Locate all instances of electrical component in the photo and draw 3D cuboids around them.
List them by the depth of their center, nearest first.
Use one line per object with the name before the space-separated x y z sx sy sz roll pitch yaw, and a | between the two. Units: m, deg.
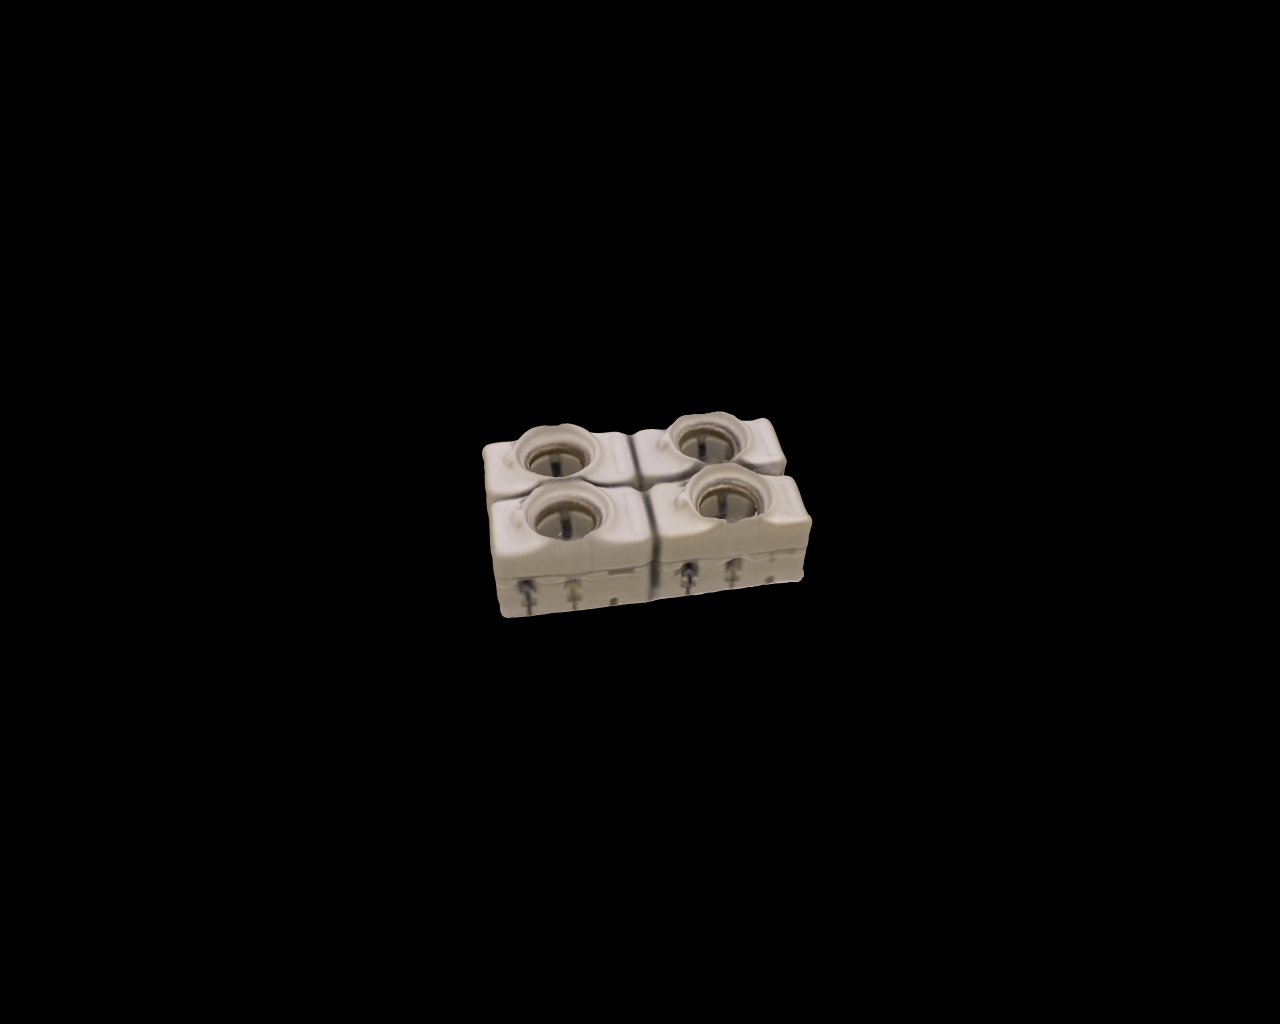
electrical component | 0.001 -0.003 0.650 0.186 0.060 0.105 -6 43 -7
